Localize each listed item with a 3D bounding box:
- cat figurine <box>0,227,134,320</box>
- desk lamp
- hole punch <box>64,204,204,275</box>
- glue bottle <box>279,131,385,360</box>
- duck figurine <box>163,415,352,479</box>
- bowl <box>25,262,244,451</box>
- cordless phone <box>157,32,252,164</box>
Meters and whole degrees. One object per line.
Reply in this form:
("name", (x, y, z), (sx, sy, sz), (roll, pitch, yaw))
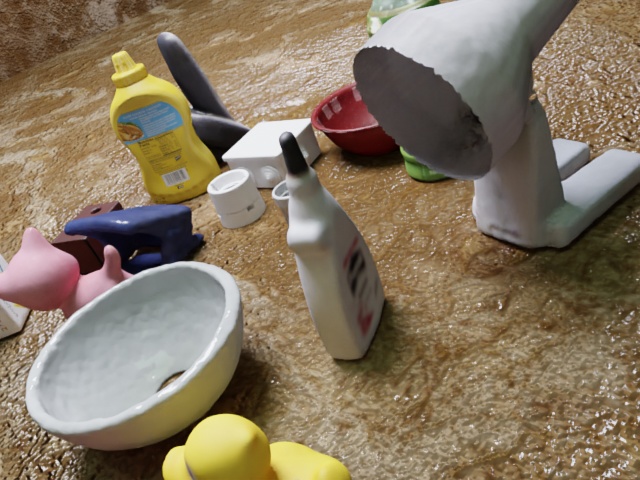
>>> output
("cat figurine", (-0.236, 0.039, 0.541), (0.127, 0.118, 0.067), (-13, 34, 13))
("desk lamp", (0.143, -0.100, 0.436), (0.203, 0.214, 0.117), (-35, 35, -20))
("hole punch", (-0.198, -0.009, 0.615), (0.108, 0.091, 0.101), (-1, 38, 29))
("glue bottle", (0.004, 0.001, 0.406), (0.037, 0.173, 0.078), (-6, 36, 23))
("duck figurine", (-0.038, 0.133, 0.320), (0.104, 0.086, 0.077), (-10, 34, 17))
("bowl", (-0.125, 0.096, 0.435), (0.167, 0.075, 0.167), (-15, 33, 10))
("cordless phone", (-0.180, -0.206, 0.802), (0.094, 0.185, 0.147), (-36, 35, -22))
